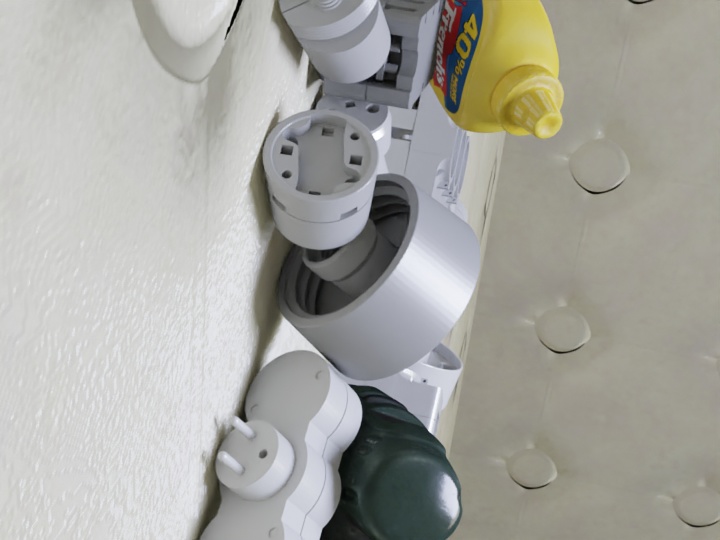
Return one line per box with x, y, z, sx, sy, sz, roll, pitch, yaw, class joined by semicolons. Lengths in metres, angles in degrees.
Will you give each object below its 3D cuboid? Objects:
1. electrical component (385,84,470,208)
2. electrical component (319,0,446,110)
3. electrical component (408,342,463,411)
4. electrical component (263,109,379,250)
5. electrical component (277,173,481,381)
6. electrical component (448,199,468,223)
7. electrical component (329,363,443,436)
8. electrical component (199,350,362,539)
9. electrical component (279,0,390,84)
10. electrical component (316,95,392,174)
0.051;-0.095;0.871;0.150;0.062;0.089;18;84;-81;electrical component
0.011;-0.127;0.599;0.089;0.056;0.050;-60;159;-64;electrical component
0.033;0.073;0.872;0.099;0.099;0.064;-55;161;-68;electrical component
-0.019;-0.043;0.529;0.047;0.055;0.055;94;11;-59;electrical component
0.003;-0.002;0.577;0.060;0.108;0.108;40;51;-32;electrical component
0.071;-0.035;1.016;0.073;0.052;0.138;-66;146;-55;electrical component
0.013;0.101;0.794;0.050;0.089;0.055;77;26;-69;electrical component
-0.048;0.100;0.543;0.073;0.052;0.138;51;45;-44;electrical component
-0.011;-0.121;0.510;0.081;0.043;0.043;38;64;-80;electrical component
-0.005;-0.070;0.612;0.055;0.045;0.045;90;14;-49;electrical component
